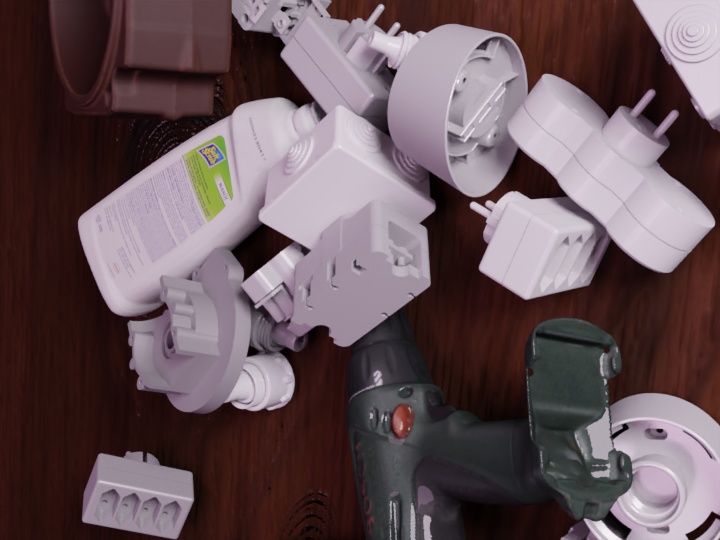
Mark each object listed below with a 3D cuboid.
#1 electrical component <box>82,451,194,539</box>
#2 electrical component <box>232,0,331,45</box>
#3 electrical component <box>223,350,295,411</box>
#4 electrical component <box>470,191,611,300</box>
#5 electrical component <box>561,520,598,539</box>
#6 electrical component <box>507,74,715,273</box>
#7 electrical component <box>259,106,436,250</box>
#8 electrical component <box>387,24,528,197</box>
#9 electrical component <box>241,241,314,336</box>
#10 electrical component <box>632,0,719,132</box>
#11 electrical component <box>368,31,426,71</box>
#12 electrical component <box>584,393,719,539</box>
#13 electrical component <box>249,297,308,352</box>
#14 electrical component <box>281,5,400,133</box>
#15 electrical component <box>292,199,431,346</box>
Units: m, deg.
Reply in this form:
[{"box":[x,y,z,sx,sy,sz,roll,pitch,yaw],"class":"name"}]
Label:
[{"box":[-0.191,0.183,0.929,0.075,0.083,0.047,-109,40,-59],"class":"electrical component"},{"box":[-0.064,-0.199,0.785,0.042,0.064,0.081,-47,67,30],"class":"electrical component"},{"box":[-0.085,0.089,0.837,0.048,0.062,0.048,5,99,37],"class":"electrical component"},{"box":[0.102,-0.024,0.665,0.076,0.083,0.047,34,115,30],"class":"electrical component"},{"box":[0.137,0.193,0.683,0.048,0.055,0.066,33,114,30],"class":"electrical component"},{"box":[0.157,-0.071,0.637,0.138,0.052,0.073,49,121,23],"class":"electrical component"},{"box":[-0.009,-0.055,0.741,0.100,0.100,0.048,-39,35,35],"class":"electrical component"},{"box":[0.066,-0.102,0.675,0.064,0.099,0.099,31,113,38],"class":"electrical component"},{"box":[-0.042,0.011,0.791,0.057,0.078,0.058,51,133,-2],"class":"electrical component"},{"box":[0.192,-0.121,0.577,0.048,0.100,0.099,-32,75,22],"class":"electrical component"},{"box":[0.035,-0.143,0.715,0.035,0.061,0.035,-162,90,-71],"class":"electrical component"},{"box":[0.179,0.127,0.653,0.099,0.064,0.099,3,97,24],"class":"electrical component"},{"box":[-0.068,0.043,0.831,0.062,0.043,0.043,25,110,32],"class":"electrical component"},{"box":[0.000,-0.149,0.752,0.083,0.047,0.075,53,123,20],"class":"electrical component"},{"box":[0.000,0.000,0.721,0.089,0.050,0.055,-39,35,34],"class":"electrical component"}]
